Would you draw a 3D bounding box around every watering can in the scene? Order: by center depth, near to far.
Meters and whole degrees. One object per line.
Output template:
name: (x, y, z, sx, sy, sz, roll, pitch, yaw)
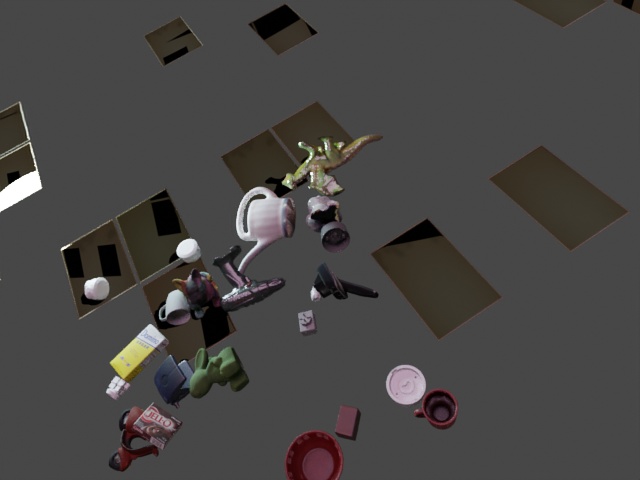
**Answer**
watering can: (-0.196, -0.034, 1.858, 0.224, 0.102, 0.354, -4, 68, 13)

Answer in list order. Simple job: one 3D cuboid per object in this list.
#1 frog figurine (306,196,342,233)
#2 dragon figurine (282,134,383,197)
frog figurine: (0.006, -0.093, 1.854, 0.138, 0.121, 0.160, -44, 20, -6)
dragon figurine: (0.045, -0.276, 1.973, 0.409, 0.120, 0.246, -8, 71, 13)
